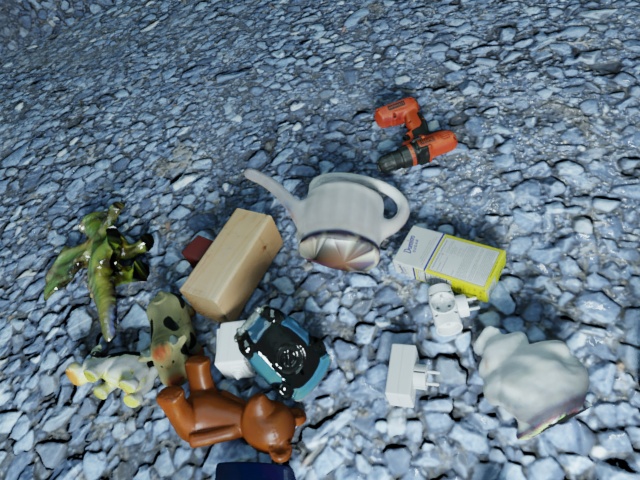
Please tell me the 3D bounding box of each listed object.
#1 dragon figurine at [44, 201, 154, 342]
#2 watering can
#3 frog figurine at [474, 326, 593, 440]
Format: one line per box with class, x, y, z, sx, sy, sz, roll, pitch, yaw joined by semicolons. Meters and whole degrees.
dragon figurine;-0.497;0.066;1.113;0.241;0.120;0.421;-24;43;20
watering can;0.003;-0.051;1.016;0.348;0.101;0.230;6;50;4
frog figurine;0.291;0.183;0.732;0.136;0.121;0.162;-35;58;12
